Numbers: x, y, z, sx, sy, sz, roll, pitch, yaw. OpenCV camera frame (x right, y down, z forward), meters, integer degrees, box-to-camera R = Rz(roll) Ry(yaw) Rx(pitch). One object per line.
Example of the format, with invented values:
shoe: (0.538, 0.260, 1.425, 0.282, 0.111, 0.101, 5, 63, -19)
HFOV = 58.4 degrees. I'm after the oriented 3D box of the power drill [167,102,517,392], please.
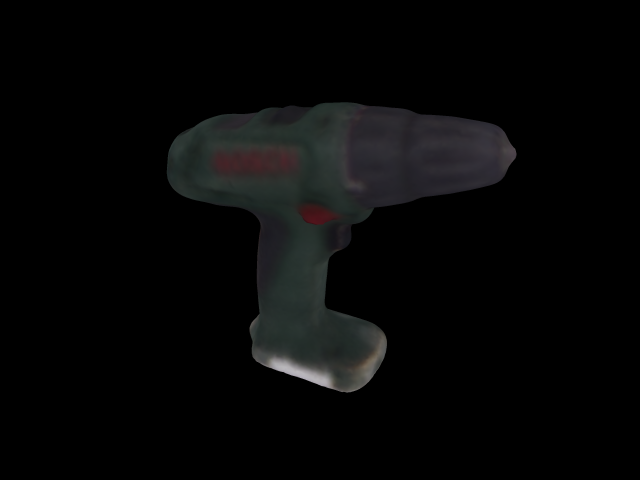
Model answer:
power drill: (0.004, 0.001, 0.400, 0.229, 0.208, 0.076, 14, 36, 20)
